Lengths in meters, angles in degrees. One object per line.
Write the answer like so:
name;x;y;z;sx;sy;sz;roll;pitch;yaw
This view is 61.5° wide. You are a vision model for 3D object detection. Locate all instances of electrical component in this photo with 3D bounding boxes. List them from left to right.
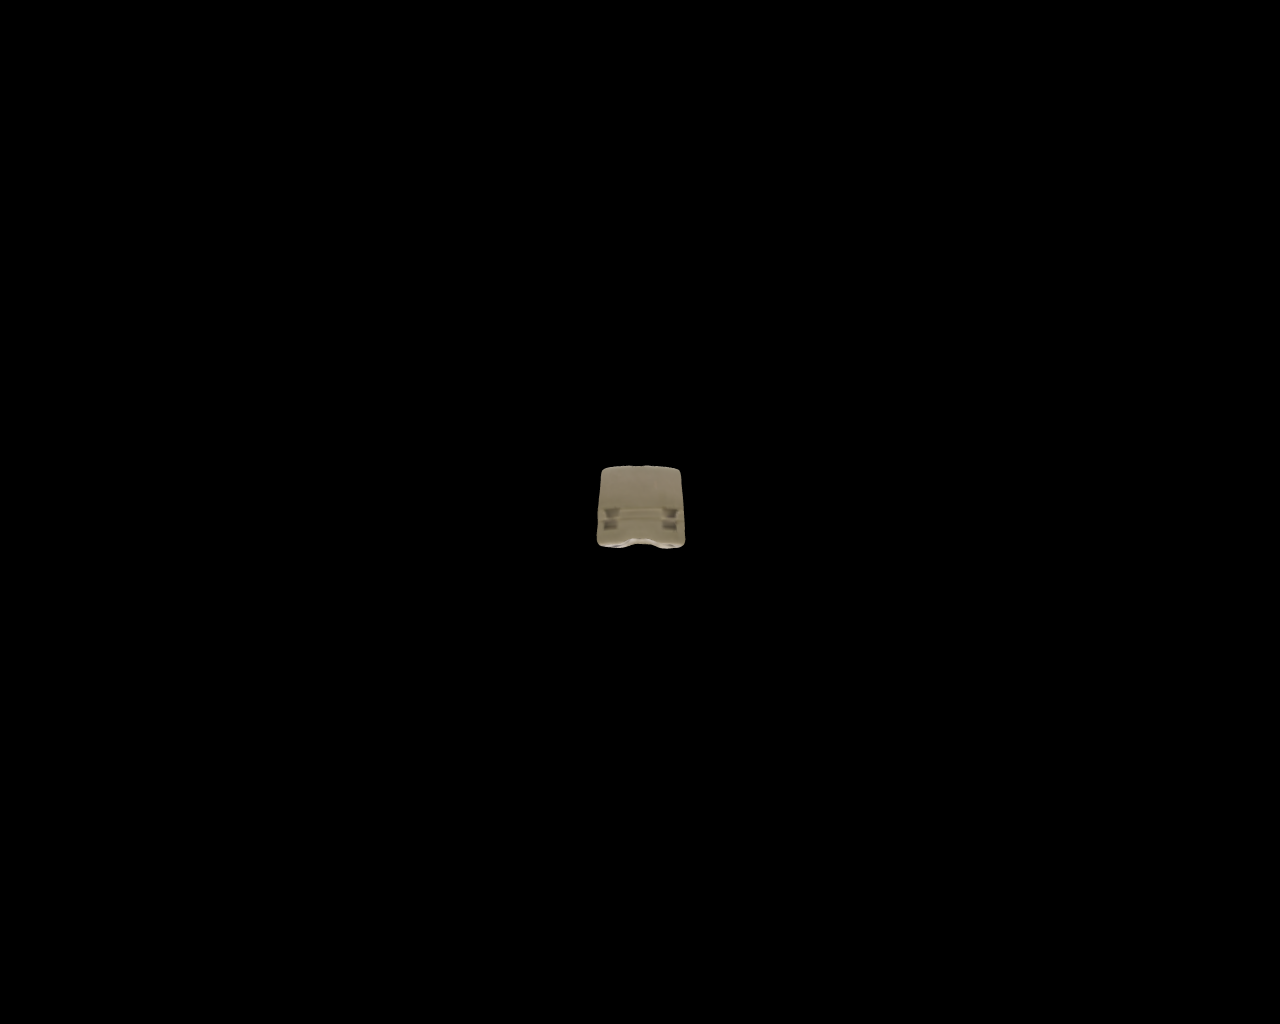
electrical component;0.001;-0.003;0.650;0.055;0.047;0.055;0;-5;0
